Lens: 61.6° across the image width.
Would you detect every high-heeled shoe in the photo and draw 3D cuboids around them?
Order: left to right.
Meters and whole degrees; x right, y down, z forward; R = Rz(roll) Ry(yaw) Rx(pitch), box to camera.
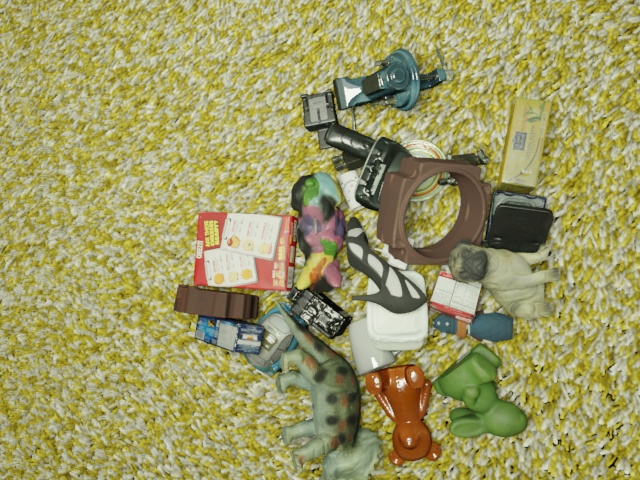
[{"bbox_3d":[0.127,0.039,1.076,0.145,0.086,0.249,-3,51,3],"label":"high-heeled shoe"}]

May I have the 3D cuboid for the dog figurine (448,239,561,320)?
[{"bbox_3d":[0.333,0.082,1.024,0.191,0.121,0.172,2,115,4],"label":"dog figurine"}]

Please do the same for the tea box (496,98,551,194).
[{"bbox_3d":[0.400,-0.182,1.059,0.068,0.098,0.169,10,86,12],"label":"tea box"}]

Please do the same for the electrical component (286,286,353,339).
[{"bbox_3d":[-0.003,0.144,1.111,0.134,0.115,0.058,36,90,15],"label":"electrical component"}]

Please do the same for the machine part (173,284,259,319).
[{"bbox_3d":[-0.215,0.131,1.133,0.180,0.179,0.056,6,84,12],"label":"machine part"}]

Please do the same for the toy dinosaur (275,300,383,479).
[{"bbox_3d":[0.017,0.314,1.063,0.192,0.131,0.404,-4,88,-20],"label":"toy dinosaur"}]

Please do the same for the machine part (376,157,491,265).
[{"bbox_3d":[0.219,-0.054,1.032,0.201,0.087,0.201,2,104,-20],"label":"machine part"}]

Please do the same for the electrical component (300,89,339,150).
[{"bbox_3d":[0.001,-0.262,1.177,0.075,0.047,0.119,-5,83,12],"label":"electrical component"}]

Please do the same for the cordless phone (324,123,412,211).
[{"bbox_3d":[0.083,-0.150,1.089,0.184,0.089,0.146,23,92,0],"label":"cordless phone"}]

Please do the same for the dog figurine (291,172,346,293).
[{"bbox_3d":[-0.002,-0.003,1.072,0.109,0.191,0.219,-4,47,5],"label":"dog figurine"}]

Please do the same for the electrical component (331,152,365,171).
[{"bbox_3d":[0.072,-0.176,1.150,0.094,0.063,0.021,-19,126,3],"label":"electrical component"}]

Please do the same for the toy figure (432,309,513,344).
[{"bbox_3d":[0.304,0.171,1.072,0.155,0.057,0.064,2,58,16],"label":"toy figure"}]

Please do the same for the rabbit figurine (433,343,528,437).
[{"bbox_3d":[0.310,0.312,1.029,0.159,0.121,0.170,-44,77,12],"label":"rabbit figurine"}]

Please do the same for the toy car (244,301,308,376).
[{"bbox_3d":[-0.101,0.211,1.134,0.109,0.103,0.161,40,96,11],"label":"toy car"}]

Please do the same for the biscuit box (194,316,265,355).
[{"bbox_3d":[-0.193,0.192,1.117,0.203,0.063,0.059,-1,78,55],"label":"biscuit box"}]

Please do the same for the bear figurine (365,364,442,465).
[{"bbox_3d":[0.166,0.347,1.056,0.120,0.132,0.196,-10,78,15],"label":"bear figurine"}]

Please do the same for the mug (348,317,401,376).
[{"bbox_3d":[0.109,0.209,1.102,0.110,0.080,0.107,-26,73,8],"label":"mug"}]

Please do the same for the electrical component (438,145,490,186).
[{"bbox_3d":[0.291,-0.151,1.095,0.102,0.045,0.078,-2,88,-9],"label":"electrical component"}]

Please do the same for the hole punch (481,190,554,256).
[{"bbox_3d":[0.390,-0.034,1.064,0.142,0.092,0.115,8,123,6],"label":"hole punch"}]

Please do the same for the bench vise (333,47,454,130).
[{"bbox_3d":[0.157,-0.316,1.103,0.241,0.223,0.128,-15,87,-20],"label":"bench vise"}]
